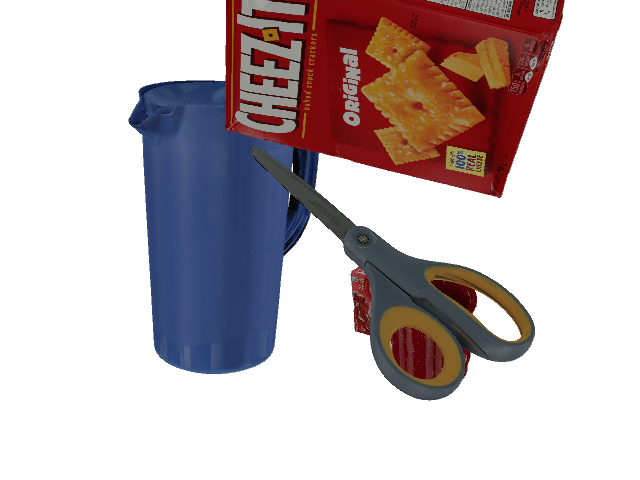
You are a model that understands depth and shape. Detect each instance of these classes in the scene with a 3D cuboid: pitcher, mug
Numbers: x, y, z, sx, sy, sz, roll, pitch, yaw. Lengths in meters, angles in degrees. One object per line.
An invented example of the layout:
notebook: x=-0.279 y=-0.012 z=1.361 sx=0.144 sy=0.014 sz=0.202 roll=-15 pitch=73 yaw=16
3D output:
pitcher: x=-0.081 y=-0.016 z=0.927 sx=0.149 sy=0.243 sz=0.145 roll=3 pitch=17 yaw=2
mug: x=0.117 y=0.096 z=1.076 sx=0.093 sy=0.081 sz=0.117 roll=-18 pitch=38 yaw=-16

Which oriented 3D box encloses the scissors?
scissors: x=0.019 y=0.018 z=0.585 sx=0.202 sy=0.016 sz=0.096 roll=29 pitch=52 yaw=17

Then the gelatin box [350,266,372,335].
gelatin box: x=0.077 y=0.080 z=1.343 sx=0.073 sy=0.089 sz=0.030 roll=13 pitch=31 yaw=32

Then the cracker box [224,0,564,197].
cracker box: x=0.043 y=-0.124 z=0.738 sx=0.214 sy=0.072 sz=0.164 roll=14 pitch=-36 yaw=4
